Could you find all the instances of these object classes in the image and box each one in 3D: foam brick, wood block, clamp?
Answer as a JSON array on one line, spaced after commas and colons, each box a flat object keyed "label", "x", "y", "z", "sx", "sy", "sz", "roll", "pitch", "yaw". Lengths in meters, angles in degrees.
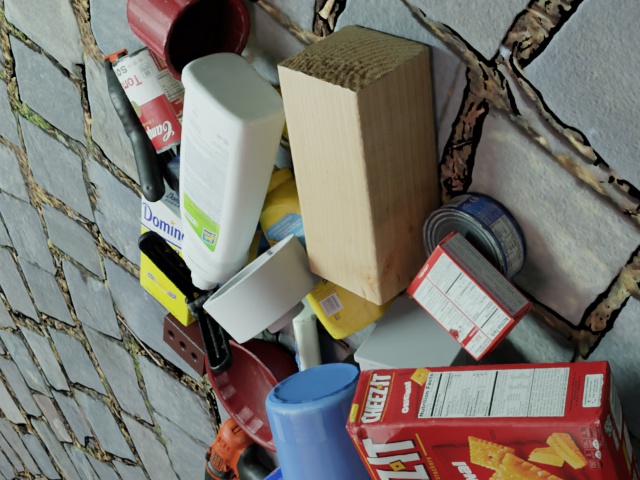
[{"label": "foam brick", "x": -0.153, "y": 0.120, "z": 1.338, "sx": 0.078, "sy": 0.051, "sz": 0.053, "roll": 40, "pitch": 144, "yaw": 23}, {"label": "wood block", "x": 0.039, "y": -0.062, "z": 0.899, "sx": 0.091, "sy": 0.090, "sz": 0.206, "roll": 24, "pitch": 137, "yaw": 39}, {"label": "clamp", "x": -0.190, "y": -0.118, "z": 1.141, "sx": 0.120, "sy": 0.039, "sz": 0.171, "roll": -93, "pitch": -21, "yaw": -76}, {"label": "clamp", "x": -0.134, "y": 0.059, "z": 1.173, "sx": 0.164, "sy": 0.036, "sz": 0.210, "roll": 59, "pitch": -176, "yaw": -1}]

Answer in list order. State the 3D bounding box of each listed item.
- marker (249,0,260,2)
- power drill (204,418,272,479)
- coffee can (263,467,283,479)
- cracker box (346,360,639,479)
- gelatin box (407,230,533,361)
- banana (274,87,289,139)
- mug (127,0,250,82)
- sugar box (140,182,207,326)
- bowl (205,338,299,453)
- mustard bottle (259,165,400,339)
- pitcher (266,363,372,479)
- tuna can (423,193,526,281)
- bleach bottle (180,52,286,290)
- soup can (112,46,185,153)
[{"label": "marker", "x": -0.095, "y": -0.248, "z": 0.968, "sx": 0.121, "sy": 0.020, "sz": 0.020, "roll": 37, "pitch": 143, "yaw": 26}, {"label": "power drill", "x": -0.084, "y": 0.346, "z": 1.443, "sx": 0.188, "sy": 0.057, "sz": 0.185, "roll": 43, "pitch": 145, "yaw": 18}, {"label": "coffee can", "x": -0.001, "y": 0.284, "z": 1.208, "sx": 0.103, "sy": 0.140, "sz": 0.103, "roll": 32, "pitch": 141, "yaw": 31}, {"label": "cracker box", "x": 0.149, "y": 0.183, "z": 0.896, "sx": 0.214, "sy": 0.072, "sz": 0.164, "roll": -6, "pitch": 129, "yaw": 25}, {"label": "gelatin box", "x": 0.122, "y": 0.047, "z": 0.879, "sx": 0.089, "sy": 0.030, "sz": 0.073, "roll": 45, "pitch": 144, "yaw": 13}, {"label": "banana", "x": -0.049, "y": -0.113, "z": 1.010, "sx": 0.198, "sy": 0.037, "sz": 0.069, "roll": 12, "pitch": 121, "yaw": 46}, {"label": "mug", "x": -0.119, "y": -0.198, "z": 0.990, "sx": 0.082, "sy": 0.093, "sz": 0.117, "roll": 42, "pitch": -175, "yaw": 35}, {"label": "sugar box", "x": -0.171, "y": 0.014, "z": 1.273, "sx": 0.093, "sy": 0.048, "sz": 0.176, "roll": 38, "pitch": 145, "yaw": 24}, {"label": "bowl", "x": -0.063, "y": 0.173, "z": 1.266, "sx": 0.162, "sy": 0.055, "sz": 0.162, "roll": 33, "pitch": 141, "yaw": 31}, {"label": "mustard bottle", "x": -0.007, "y": 0.001, "z": 1.040, "sx": 0.191, "sy": 0.058, "sz": 0.096, "roll": 55, "pitch": 146, "yaw": 0}, {"label": "pitcher", "x": 0.038, "y": 0.251, "z": 1.066, "sx": 0.145, "sy": 0.149, "sz": 0.243, "roll": -158, "pitch": 50, "yaw": -70}, {"label": "tuna can", "x": 0.129, "y": 0.004, "z": 0.893, "sx": 0.086, "sy": 0.033, "sz": 0.086, "roll": 32, "pitch": 141, "yaw": 31}, {"label": "bleach bottle", "x": -0.098, "y": -0.049, "z": 1.022, "sx": 0.103, "sy": 0.067, "sz": 0.251, "roll": 47, "pitch": 142, "yaw": 26}, {"label": "soup can", "x": -0.160, "y": -0.149, "z": 1.096, "sx": 0.069, "sy": 0.068, "sz": 0.102, "roll": -11, "pitch": 109, "yaw": 55}]
